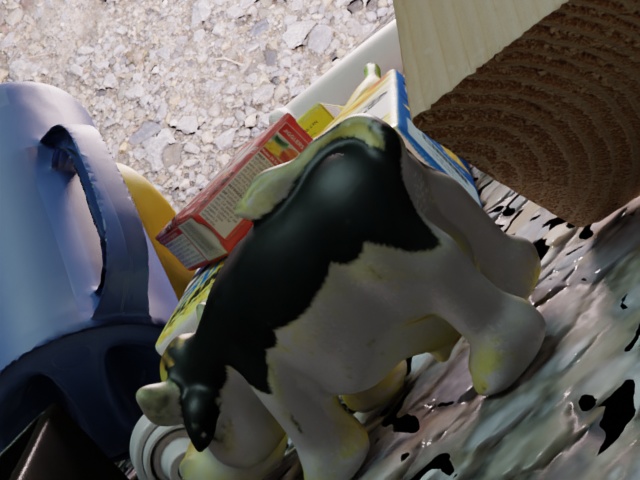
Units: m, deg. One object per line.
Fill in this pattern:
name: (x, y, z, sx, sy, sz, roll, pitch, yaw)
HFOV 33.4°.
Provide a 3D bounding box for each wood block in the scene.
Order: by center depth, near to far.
wood block: (0.083, -0.120, 0.393, 0.091, 0.090, 0.206, -38, 40, 34)

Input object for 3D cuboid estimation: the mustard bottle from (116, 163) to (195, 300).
mustard bottle: (-0.143, -0.001, 0.806, 0.096, 0.191, 0.058, -34, 12, 46)

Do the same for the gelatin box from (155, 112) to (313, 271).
gelatin box: (-0.044, -0.023, 0.549, 0.073, 0.030, 0.089, -48, 10, -18)

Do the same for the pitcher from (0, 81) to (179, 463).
pitcher: (-0.162, 0.005, 0.653, 0.149, 0.145, 0.243, -32, 52, 5)

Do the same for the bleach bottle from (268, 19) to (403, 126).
bleach bottle: (0.064, -0.166, 1.037, 0.250, 0.068, 0.102, -43, -15, -8)

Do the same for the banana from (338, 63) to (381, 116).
banana: (-0.006, -0.044, 0.747, 0.197, 0.037, 0.070, -49, 15, -6)

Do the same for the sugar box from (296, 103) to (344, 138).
sugar box: (-0.004, -0.066, 0.879, 0.093, 0.048, 0.176, -41, -5, 13)
